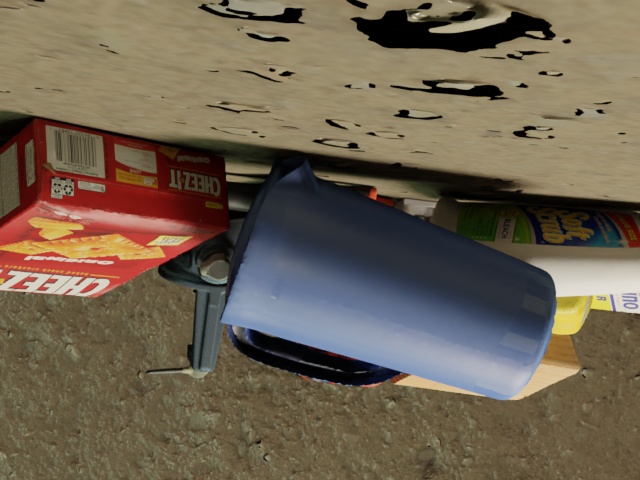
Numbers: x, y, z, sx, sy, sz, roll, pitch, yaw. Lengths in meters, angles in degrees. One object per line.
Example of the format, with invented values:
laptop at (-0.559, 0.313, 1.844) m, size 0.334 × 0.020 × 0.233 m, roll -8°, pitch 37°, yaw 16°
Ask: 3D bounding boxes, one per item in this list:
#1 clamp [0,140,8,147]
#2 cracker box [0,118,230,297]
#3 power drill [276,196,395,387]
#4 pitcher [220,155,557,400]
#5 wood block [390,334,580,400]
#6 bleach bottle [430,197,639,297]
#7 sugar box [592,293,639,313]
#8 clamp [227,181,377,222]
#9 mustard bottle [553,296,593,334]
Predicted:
clamp at (-0.260, -0.064, 0.863) m, size 0.171 × 0.039 × 0.120 m, roll -4°, pitch 170°, yaw -6°
cracker box at (-0.199, -0.015, 0.856) m, size 0.163 × 0.072 × 0.214 m, roll 9°, pitch 157°, yaw -39°
power drill at (0.012, 0.049, 1.060) m, size 0.057 × 0.187 × 0.185 m, roll 7°, pitch 176°, yaw -33°
pitcher at (0.048, 0.045, 0.830) m, size 0.242 × 0.145 × 0.149 m, roll 20°, pitch 167°, yaw -4°
wood block at (0.161, 0.099, 1.078) m, size 0.205 × 0.090 × 0.091 m, roll 14°, pitch 142°, yaw -44°
bleach bottle at (0.219, 0.006, 0.899) m, size 0.251 × 0.068 × 0.102 m, roll -1°, pitch -150°, yaw 18°
sugar box at (0.273, 0.031, 1.137) m, size 0.176 × 0.048 × 0.093 m, roll 7°, pitch 143°, yaw 14°
clamp at (-0.051, -0.037, 0.984) m, size 0.210 × 0.036 × 0.164 m, roll 2°, pitch 175°, yaw 33°
mustard bottle at (0.237, 0.041, 1.040) m, size 0.058 × 0.096 × 0.191 m, roll 0°, pitch 166°, yaw 14°
